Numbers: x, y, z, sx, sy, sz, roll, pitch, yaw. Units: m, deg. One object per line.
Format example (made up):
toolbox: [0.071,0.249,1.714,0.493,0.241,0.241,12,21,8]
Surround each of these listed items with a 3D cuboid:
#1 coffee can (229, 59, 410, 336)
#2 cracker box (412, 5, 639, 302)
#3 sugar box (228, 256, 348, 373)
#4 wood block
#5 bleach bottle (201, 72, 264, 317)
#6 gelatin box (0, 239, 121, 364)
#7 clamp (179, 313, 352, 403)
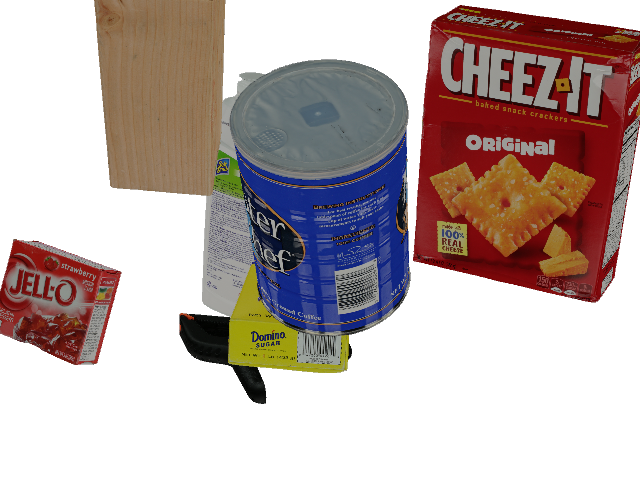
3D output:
coffee can: [0.004,-0.025,0.657,0.103,0.103,0.140,-3,-45,3]
cracker box: [0.167,-0.069,0.868,0.164,0.214,0.072,14,29,24]
sugar box: [-0.018,0.049,0.889,0.093,0.048,0.176,5,23,3]
wood block: [-0.127,-0.141,0.868,0.091,0.090,0.206,5,-41,-2]
bleach bottle: [-0.068,-0.044,1.089,0.103,0.251,0.068,17,25,26]
gelatin box: [-0.200,0.045,0.800,0.089,0.073,0.030,18,4,25]
clamp: [-0.091,0.127,1.230,0.210,0.036,0.164,13,21,29]
